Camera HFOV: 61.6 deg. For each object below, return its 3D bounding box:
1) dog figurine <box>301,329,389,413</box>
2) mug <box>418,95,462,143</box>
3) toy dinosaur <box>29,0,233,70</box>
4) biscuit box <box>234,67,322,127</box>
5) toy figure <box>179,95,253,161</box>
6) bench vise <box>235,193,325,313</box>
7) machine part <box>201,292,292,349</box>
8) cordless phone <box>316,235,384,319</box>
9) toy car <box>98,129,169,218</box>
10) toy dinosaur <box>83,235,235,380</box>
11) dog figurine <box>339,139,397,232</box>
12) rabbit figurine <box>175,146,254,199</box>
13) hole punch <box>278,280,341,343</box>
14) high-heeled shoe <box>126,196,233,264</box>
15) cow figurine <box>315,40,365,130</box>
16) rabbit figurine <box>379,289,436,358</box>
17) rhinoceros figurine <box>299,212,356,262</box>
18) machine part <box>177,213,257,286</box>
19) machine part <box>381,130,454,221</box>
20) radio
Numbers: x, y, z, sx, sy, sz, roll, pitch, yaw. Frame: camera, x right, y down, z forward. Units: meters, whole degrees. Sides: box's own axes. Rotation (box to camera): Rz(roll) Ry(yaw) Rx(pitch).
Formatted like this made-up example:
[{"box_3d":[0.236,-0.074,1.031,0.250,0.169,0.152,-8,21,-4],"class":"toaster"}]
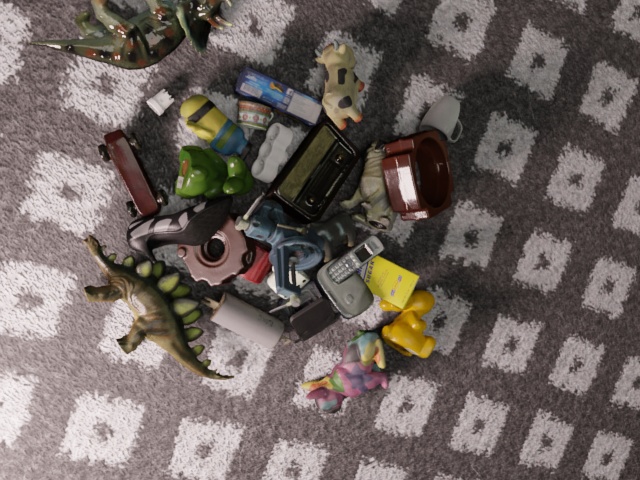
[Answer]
[{"box_3d":[0.058,0.338,1.369,0.219,0.108,0.191,-13,102,-11],"class":"dog figurine"},{"box_3d":[0.319,-0.304,1.361,0.109,0.081,0.107,29,81,-14],"class":"mug"},{"box_3d":[-0.374,-0.435,1.134,0.405,0.131,0.192,-32,105,-3],"class":"toy dinosaur"},{"box_3d":[-0.096,-0.330,1.249,0.202,0.063,0.059,21,92,-17],"class":"biscuit box"},{"box_3d":[-0.233,-0.251,1.214,0.180,0.082,0.089,32,77,-13],"class":"toy figure"},{"box_3d":[-0.080,0.030,1.172,0.129,0.241,0.223,-32,138,32],"class":"bench vise"},{"box_3d":[-0.174,0.194,1.295,0.243,0.079,0.079,31,89,-17],"class":"machine part"},{"box_3d":[0.098,0.087,1.292,0.184,0.088,0.146,-39,79,12],"class":"cordless phone"},{"box_3d":[-0.413,-0.145,1.192,0.089,0.053,0.202,-22,107,-1],"class":"toy car"},{"box_3d":[-0.374,0.174,1.226,0.198,0.105,0.470,-34,110,-12],"class":"toy dinosaur"},{"box_3d":[0.155,-0.134,1.339,0.172,0.121,0.190,46,63,-49],"class":"dog figurine"},{"box_3d":[-0.221,-0.149,1.209,0.170,0.159,0.121,7,86,-32],"class":"rabbit figurine"},{"box_3d":[-0.031,0.176,1.339,0.142,0.092,0.115,-33,135,-11],"class":"hole punch"},{"box_3d":[-0.314,-0.047,1.190,0.249,0.145,0.086,-36,142,-4],"class":"high-heeled shoe"},{"box_3d":[0.044,-0.372,1.250,0.127,0.086,0.195,33,55,-45],"class":"cow figurine"},{"box_3d":[0.232,0.202,1.409,0.162,0.122,0.173,33,74,-8],"class":"rabbit figurine"},{"box_3d":[-0.003,-0.004,1.317,0.190,0.073,0.112,-24,105,-11],"class":"rhinoceros figurine"},{"box_3d":[-0.235,0.017,1.221,0.180,0.056,0.179,0,92,14],"class":"machine part"},{"box_3d":[0.240,-0.158,1.311,0.201,0.087,0.201,-28,106,-48],"class":"machine part"},{"box_3d":[-0.013,-0.155,1.266,0.131,0.073,0.229,39,72,-18],"class":"radio"}]
